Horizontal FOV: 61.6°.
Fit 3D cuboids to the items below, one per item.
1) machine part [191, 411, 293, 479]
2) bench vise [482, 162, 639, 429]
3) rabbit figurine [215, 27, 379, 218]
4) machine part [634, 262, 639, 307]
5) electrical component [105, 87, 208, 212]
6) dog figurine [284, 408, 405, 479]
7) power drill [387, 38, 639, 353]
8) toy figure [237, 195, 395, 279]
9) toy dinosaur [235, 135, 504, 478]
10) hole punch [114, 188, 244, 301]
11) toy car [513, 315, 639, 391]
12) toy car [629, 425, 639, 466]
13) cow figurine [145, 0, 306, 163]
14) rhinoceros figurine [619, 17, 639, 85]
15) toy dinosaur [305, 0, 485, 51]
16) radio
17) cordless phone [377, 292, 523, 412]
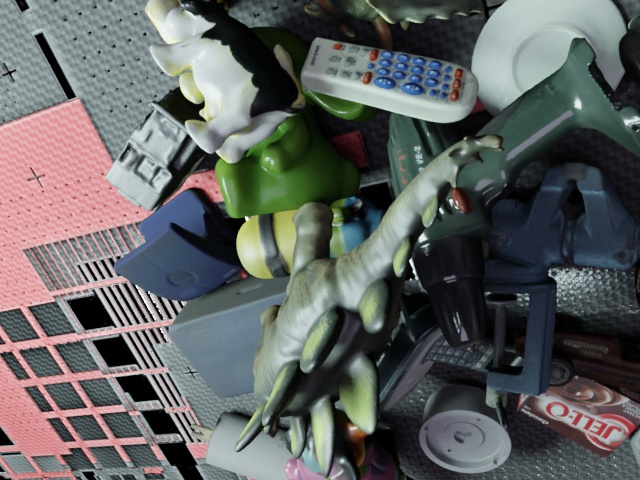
[{"bbox_3d":[-0.074,0.309,0.779,0.243,0.079,0.079,16,122,7],"label":"machine part"},{"bbox_3d":[0.201,0.048,0.513,0.224,0.129,0.240,5,97,21],"label":"bench vise"},{"bbox_3d":[-0.028,-0.116,0.505,0.159,0.121,0.170,-6,102,14],"label":"rabbit figurine"},{"bbox_3d":[0.386,0.050,0.482,0.180,0.056,0.179,5,100,30],"label":"machine part"},{"bbox_3d":[-0.152,-0.092,0.547,0.058,0.115,0.134,40,119,-7],"label":"electrical component"},{"bbox_3d":[0.040,0.261,0.646,0.191,0.108,0.219,27,155,-4],"label":"dog figurine"},{"bbox_3d":[0.158,-0.047,0.443,0.086,0.232,0.207,11,144,-46],"label":"power drill"},{"bbox_3d":[-0.002,-0.005,0.572,0.180,0.089,0.082,-2,112,19],"label":"toy figure"},{"bbox_3d":[0.011,0.070,0.446,0.105,0.199,0.470,16,132,-8],"label":"toy dinosaur"},{"bbox_3d":[-0.161,0.019,0.632,0.142,0.092,0.115,-32,111,24],"label":"hole punch"},{"bbox_3d":[0.309,0.125,0.564,0.202,0.089,0.053,14,124,8],"label":"toy car"},{"bbox_3d":[0.402,0.221,0.590,0.103,0.109,0.161,29,117,26],"label":"toy car"},{"bbox_3d":[-0.082,-0.154,0.446,0.098,0.068,0.167,-30,74,11],"label":"cow figurine"},{"bbox_3d":[0.313,-0.181,0.382,0.190,0.112,0.073,-32,90,16],"label":"rhinoceros figurine"},{"bbox_3d":[0.118,-0.301,0.361,0.192,0.131,0.405,37,118,-22],"label":"toy dinosaur"},{"bbox_3d":[-0.059,0.112,0.666,0.230,0.073,0.131,-18,114,25],"label":"radio"},{"bbox_3d":[0.155,0.146,0.630,0.184,0.089,0.146,16,123,-13],"label":"cordless phone"}]
